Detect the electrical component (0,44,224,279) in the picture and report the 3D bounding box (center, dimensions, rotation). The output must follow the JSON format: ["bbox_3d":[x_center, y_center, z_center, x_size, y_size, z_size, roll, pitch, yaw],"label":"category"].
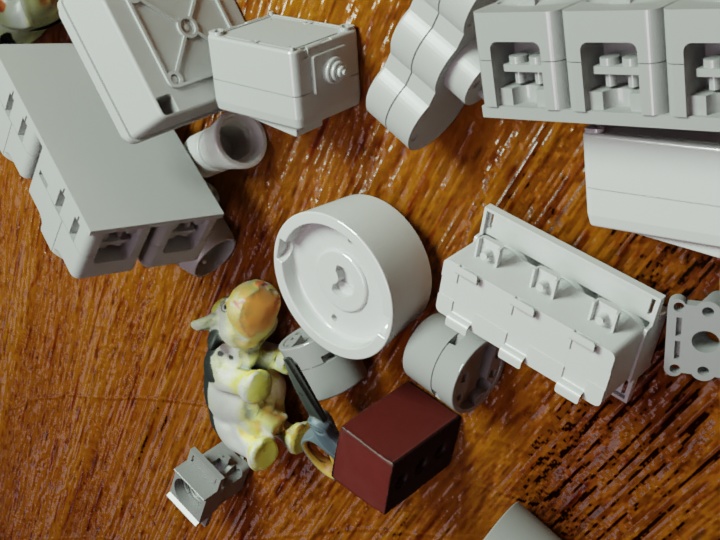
[{"bbox_3d":[-0.197,-0.084,0.805,0.186,0.105,0.060,57,136,25],"label":"electrical component"}]

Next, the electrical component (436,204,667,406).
[{"bbox_3d":[0.110,0.025,0.640,0.121,0.063,0.078,31,132,29],"label":"electrical component"}]

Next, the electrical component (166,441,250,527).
[{"bbox_3d":[-0.139,0.195,0.995,0.042,0.064,0.081,43,136,20],"label":"electrical component"}]

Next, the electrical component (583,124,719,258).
[{"bbox_3d":[0.159,-0.049,0.547,0.096,0.062,0.061,13,122,40],"label":"electrical component"}]

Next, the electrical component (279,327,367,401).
[{"bbox_3d":[-0.027,0.067,0.813,0.055,0.055,0.047,-11,108,48],"label":"electrical component"}]

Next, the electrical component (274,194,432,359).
[{"bbox_3d":[0.000,0.000,0.739,0.108,0.060,0.108,24,129,34],"label":"electrical component"}]

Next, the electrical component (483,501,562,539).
[{"bbox_3d":[0.103,0.221,0.735,0.060,0.108,0.108,34,134,19],"label":"electrical component"}]

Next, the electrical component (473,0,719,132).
[{"bbox_3d":[0.140,-0.111,0.507,0.150,0.089,0.061,11,121,42],"label":"electrical component"}]

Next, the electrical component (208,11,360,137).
[{"bbox_3d":[-0.044,-0.128,0.707,0.096,0.062,0.061,19,126,37],"label":"electrical component"}]

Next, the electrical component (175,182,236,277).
[{"bbox_3d":[-0.136,-0.047,0.862,0.077,0.043,0.079,46,137,16],"label":"electrical component"}]

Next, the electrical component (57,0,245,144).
[{"bbox_3d":[-0.134,-0.157,0.745,0.056,0.109,0.108,-22,97,47],"label":"electrical component"}]

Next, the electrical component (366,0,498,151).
[{"bbox_3d":[0.060,-0.119,0.613,0.074,0.052,0.138,44,138,17],"label":"electrical component"}]

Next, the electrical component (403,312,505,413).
[{"bbox_3d":[0.062,0.060,0.719,0.047,0.055,0.055,30,132,35],"label":"electrical component"}]

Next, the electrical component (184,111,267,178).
[{"bbox_3d":[-0.105,-0.092,0.808,0.065,0.044,0.044,-12,104,53],"label":"electrical component"}]
